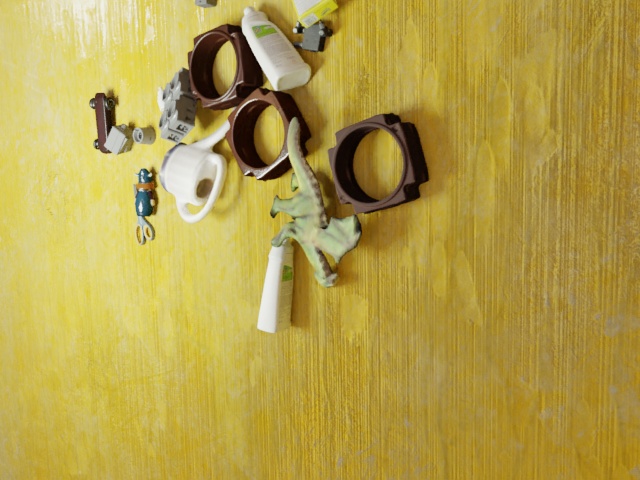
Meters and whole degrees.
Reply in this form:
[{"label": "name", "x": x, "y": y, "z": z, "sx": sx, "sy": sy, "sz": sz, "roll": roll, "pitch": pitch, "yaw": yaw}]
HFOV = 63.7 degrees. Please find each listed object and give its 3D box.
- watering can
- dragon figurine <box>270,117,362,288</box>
[{"label": "watering can", "x": -0.337, "y": -0.224, "z": 1.456, "sx": 0.226, "sy": 0.347, "sz": 0.103, "roll": 21, "pitch": 3, "yaw": 34}, {"label": "dragon figurine", "x": 0.004, "y": -0.060, "z": 1.199, "sx": 0.245, "sy": 0.401, "sz": 0.124, "roll": 25, "pitch": 36, "yaw": 31}]
